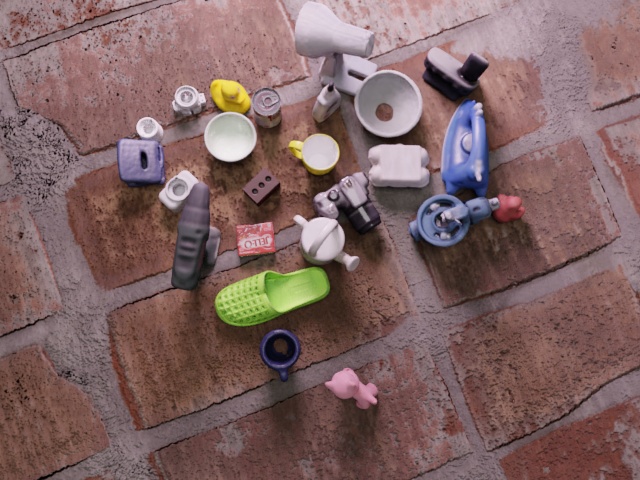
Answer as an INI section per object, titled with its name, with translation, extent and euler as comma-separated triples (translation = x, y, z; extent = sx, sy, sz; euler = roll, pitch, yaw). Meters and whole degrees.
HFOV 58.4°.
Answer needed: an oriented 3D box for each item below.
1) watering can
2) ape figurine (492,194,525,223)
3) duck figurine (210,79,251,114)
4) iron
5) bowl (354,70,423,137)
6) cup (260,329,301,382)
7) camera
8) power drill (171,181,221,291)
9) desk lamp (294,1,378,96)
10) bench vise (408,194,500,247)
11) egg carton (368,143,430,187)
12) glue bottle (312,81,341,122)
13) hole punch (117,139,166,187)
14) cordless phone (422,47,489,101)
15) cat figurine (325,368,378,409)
[watering can]
translation = 0.013, 0.003, 1.300
extent = 0.173, 0.194, 0.101
euler = 18, 83, -1
[ape figurine]
translation = 0.461, -0.081, 1.389
extent = 0.076, 0.092, 0.078
euler = -37, 87, -7
[duck figurine]
translation = -0.218, -0.355, 1.379
extent = 0.104, 0.086, 0.077
euler = 34, 83, 1
[iron]
translation = 0.365, -0.239, 1.376
extent = 0.118, 0.141, 0.258
euler = 4, 84, -3
[bowl]
translation = 0.163, -0.324, 1.405
extent = 0.167, 0.074, 0.167
euler = 0, 84, -4
[cup]
translation = -0.088, 0.263, 1.315
extent = 0.091, 0.095, 0.118
euler = -9, 84, -4
[camera]
translation = 0.074, -0.076, 1.359
extent = 0.143, 0.100, 0.137
euler = -32, 87, -6
[power drill]
translation = -0.274, -0.001, 1.275
extent = 0.075, 0.208, 0.230
euler = 10, 83, -2
[desk lamp]
translation = 0.043, -0.447, 1.341
extent = 0.203, 0.213, 0.118
euler = 21, 83, -1
[bench vise]
translation = 0.315, -0.068, 1.314
extent = 0.207, 0.219, 0.121
euler = -36, 87, -7
[egg carton]
translation = 0.192, -0.180, 1.394
extent = 0.150, 0.069, 0.107
euler = 0, 84, -4
[glue bottle]
translation = 0.019, -0.335, 1.348
extent = 0.037, 0.173, 0.078
euler = 42, 83, 2
[hole punch]
translation = -0.418, -0.184, 1.344
extent = 0.101, 0.091, 0.109
euler = -6, 84, -4
[cordless phone]
translation = 0.330, -0.425, 1.372
extent = 0.147, 0.185, 0.094
euler = 32, 83, 1
[cat figurine]
translation = 0.075, 0.339, 1.305
extent = 0.128, 0.117, 0.067
euler = 32, 83, 0
